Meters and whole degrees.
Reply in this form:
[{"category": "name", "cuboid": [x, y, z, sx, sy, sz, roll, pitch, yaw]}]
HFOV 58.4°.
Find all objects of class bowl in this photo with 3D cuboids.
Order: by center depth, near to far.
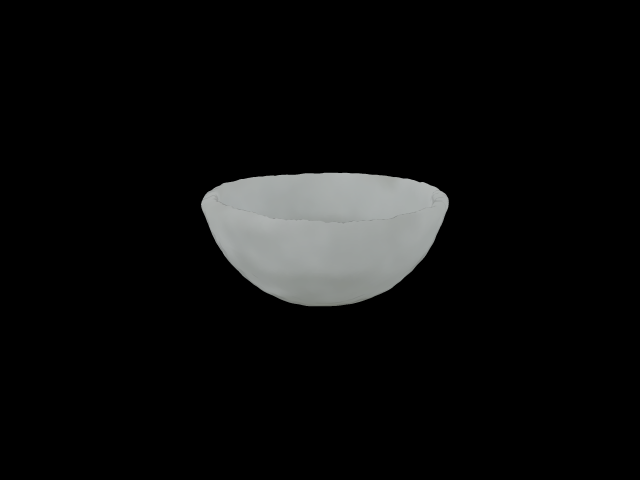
[{"category": "bowl", "cuboid": [0.004, 0.001, 0.400, 0.167, 0.075, 0.167, 0, 16, 0]}]
